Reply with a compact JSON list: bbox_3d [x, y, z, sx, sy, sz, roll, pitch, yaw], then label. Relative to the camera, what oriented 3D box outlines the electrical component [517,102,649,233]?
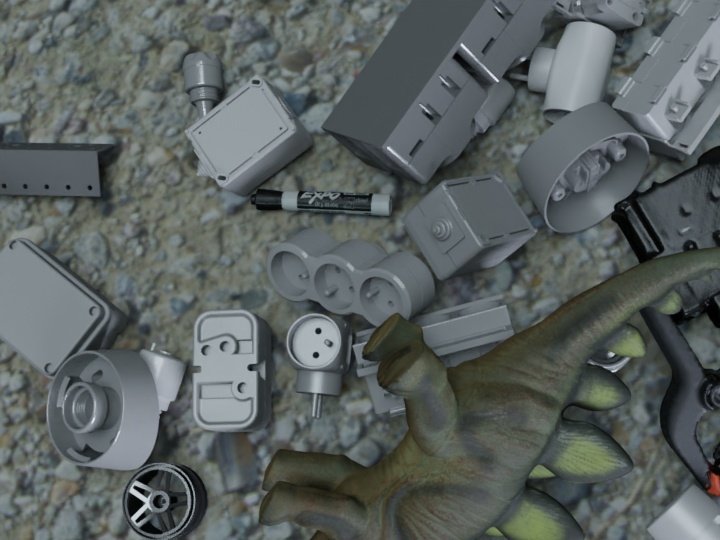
[{"bbox_3d":[0.175,-0.081,0.845,0.099,0.099,0.064,-35,70,1],"label":"electrical component"}]

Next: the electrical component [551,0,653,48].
[{"bbox_3d":[0.198,-0.218,0.876,0.081,0.064,0.042,21,82,-30],"label":"electrical component"}]

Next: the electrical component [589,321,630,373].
[{"bbox_3d":[0.189,0.058,0.834,0.045,0.055,0.045,-2,79,9],"label":"electrical component"}]

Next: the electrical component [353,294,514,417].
[{"bbox_3d":[0.062,0.068,0.848,0.121,0.078,0.063,-15,99,6],"label":"electrical component"}]

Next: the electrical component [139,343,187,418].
[{"bbox_3d":[-0.173,0.102,0.892,0.040,0.040,0.078,17,83,12],"label":"electrical component"}]

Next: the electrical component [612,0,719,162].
[{"bbox_3d":[0.260,-0.157,0.854,0.121,0.063,0.079,-54,36,-4],"label":"electrical component"}]

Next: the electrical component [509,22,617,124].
[{"bbox_3d":[0.163,-0.163,0.888,0.079,0.043,0.077,14,81,19],"label":"electrical component"}]

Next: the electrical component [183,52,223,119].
[{"bbox_3d":[-0.136,-0.157,0.940,0.035,0.035,0.061,-6,81,8],"label":"electrical component"}]

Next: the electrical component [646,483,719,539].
[{"bbox_3d":[0.248,0.193,0.800,0.055,0.055,0.047,-43,72,-1],"label":"electrical component"}]

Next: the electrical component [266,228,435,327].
[{"bbox_3d":[0.000,0.000,0.872,0.138,0.074,0.052,16,119,30],"label":"electrical component"}]

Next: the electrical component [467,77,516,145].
[{"bbox_3d":[0.096,-0.132,0.894,0.040,0.040,0.078,35,87,14],"label":"electrical component"}]

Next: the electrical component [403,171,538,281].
[{"bbox_3d":[0.081,-0.032,0.847,0.061,0.096,0.061,-42,72,38],"label":"electrical component"}]

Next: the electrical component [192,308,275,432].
[{"bbox_3d":[-0.102,0.083,0.874,0.054,0.059,0.095,-3,79,9],"label":"electrical component"}]

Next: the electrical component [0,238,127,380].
[{"bbox_3d":[-0.266,0.035,0.911,0.113,0.057,0.078,37,87,14],"label":"electrical component"}]

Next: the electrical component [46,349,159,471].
[{"bbox_3d":[-0.203,0.112,0.865,0.099,0.064,0.099,-6,79,34],"label":"electrical component"}]

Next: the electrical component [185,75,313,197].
[{"bbox_3d":[-0.097,-0.107,0.913,0.096,0.061,0.061,-36,76,8],"label":"electrical component"}]

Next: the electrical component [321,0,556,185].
[{"bbox_3d":[0.065,-0.164,0.866,0.186,0.060,0.105,-55,32,-4],"label":"electrical component"}]

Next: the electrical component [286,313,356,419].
[{"bbox_3d":[-0.031,0.079,0.855,0.043,0.077,0.079,4,80,10],"label":"electrical component"}]
